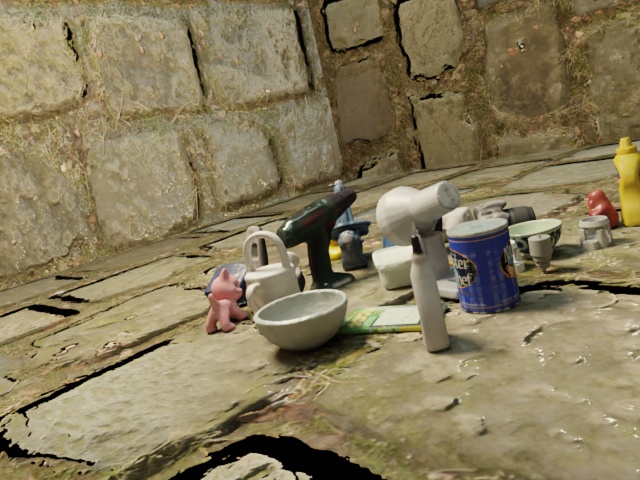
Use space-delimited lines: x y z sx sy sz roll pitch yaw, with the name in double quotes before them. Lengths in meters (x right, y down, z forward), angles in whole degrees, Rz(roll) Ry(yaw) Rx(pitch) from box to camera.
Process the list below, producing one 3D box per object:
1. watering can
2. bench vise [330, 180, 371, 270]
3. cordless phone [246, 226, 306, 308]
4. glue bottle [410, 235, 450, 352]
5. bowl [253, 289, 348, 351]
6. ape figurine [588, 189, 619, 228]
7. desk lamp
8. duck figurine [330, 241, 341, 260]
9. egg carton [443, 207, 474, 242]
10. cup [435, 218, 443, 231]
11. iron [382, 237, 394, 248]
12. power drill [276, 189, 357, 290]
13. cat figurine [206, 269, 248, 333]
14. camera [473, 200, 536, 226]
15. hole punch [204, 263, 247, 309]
"watering can" -0.094 0.075 1.119 0.101 0.194 0.173 -12 10 6
"bench vise" 0.080 -0.045 1.484 0.121 0.220 0.207 -15 10 -11
"cordless phone" -0.106 0.060 1.240 0.147 0.185 0.094 -3 14 43
"glue bottle" 0.158 0.075 0.859 0.037 0.173 0.078 -12 10 4
"bowl" -0.027 0.145 0.987 0.167 0.075 0.167 -13 10 3
"ape figurine" 0.628 -0.070 1.292 0.075 0.092 0.078 -3 14 43
"desk lamp" 0.217 -0.007 1.119 0.118 0.214 0.202 -19 12 -30
"duck figurine" 0.046 0.007 1.627 0.104 0.086 0.077 -15 10 -11
"egg carton" 0.355 -0.042 1.547 0.107 0.069 0.151 -8 11 26
"cup" 0.250 -0.005 1.406 0.118 0.095 0.091 -14 10 -7
"iron" 0.215 -0.043 1.527 0.118 0.141 0.258 -12 10 7
"power drill" 0.012 0.005 1.328 0.230 0.208 0.075 -20 12 -34
"cat figurine" -0.205 0.122 1.219 0.067 0.118 0.128 -10 11 17
"camera" 0.443 -0.046 1.368 0.136 0.101 0.143 -11 10 9
"hole punch" -0.216 0.110 1.378 0.108 0.091 0.101 -8 11 25
